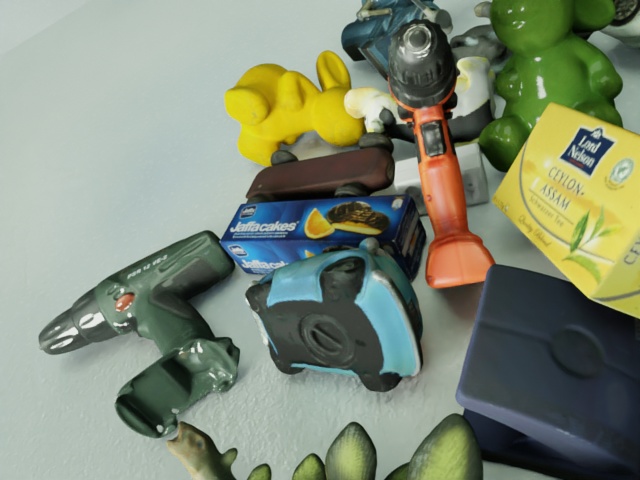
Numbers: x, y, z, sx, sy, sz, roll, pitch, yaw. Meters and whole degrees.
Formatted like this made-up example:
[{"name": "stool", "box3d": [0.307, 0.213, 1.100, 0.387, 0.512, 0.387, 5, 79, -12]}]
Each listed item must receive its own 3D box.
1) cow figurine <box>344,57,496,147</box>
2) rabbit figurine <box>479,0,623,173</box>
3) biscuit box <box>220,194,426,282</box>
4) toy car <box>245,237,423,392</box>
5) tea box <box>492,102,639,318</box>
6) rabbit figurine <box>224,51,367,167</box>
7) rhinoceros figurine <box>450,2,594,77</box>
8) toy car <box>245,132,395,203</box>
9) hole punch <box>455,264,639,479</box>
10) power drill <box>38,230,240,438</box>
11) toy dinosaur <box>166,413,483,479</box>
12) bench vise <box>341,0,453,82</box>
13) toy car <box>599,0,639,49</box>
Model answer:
[{"name": "cow figurine", "box3d": [0.111, -0.138, 0.599, 0.167, 0.068, 0.098, -7, 85, 20]}, {"name": "rabbit figurine", "box3d": [0.216, -0.170, 0.490, 0.121, 0.170, 0.159, 6, 48, 44]}, {"name": "biscuit box", "box3d": [-0.001, -0.002, 0.542, 0.203, 0.059, 0.063, -1, 49, 31]}, {"name": "toy car", "box3d": [0.021, 0.055, 0.453, 0.162, 0.109, 0.103, -8, 21, 40]}, {"name": "tea box", "box3d": [0.200, -0.028, 0.380, 0.170, 0.068, 0.098, -98, 31, -67]}, {"name": "rabbit figurine", "box3d": [-0.012, -0.165, 0.699, 0.173, 0.121, 0.162, 16, 48, 24]}, {"name": "rhinoceros figurine", "box3d": [0.222, -0.228, 0.638, 0.190, 0.073, 0.112, -16, 51, 15]}, {"name": "toy car", "box3d": [-0.003, -0.066, 0.610, 0.202, 0.053, 0.089, -5, 54, 40]}, {"name": "hole punch", "box3d": [0.151, 0.084, 0.346, 0.116, 0.092, 0.142, 4, 47, 29]}, {"name": "power drill", "box3d": [-0.176, 0.096, 0.543, 0.232, 0.085, 0.207, -34, 32, -8]}, {"name": "toy dinosaur", "box3d": [0.073, 0.204, 0.259, 0.472, 0.104, 0.198, 24, 60, 39]}, {"name": "bench vise", "box3d": [0.128, -0.327, 0.727, 0.240, 0.129, 0.224, -53, 17, -6]}, {"name": "toy car", "box3d": [0.362, -0.212, 0.508, 0.202, 0.073, 0.056, 22, 105, 59]}]
